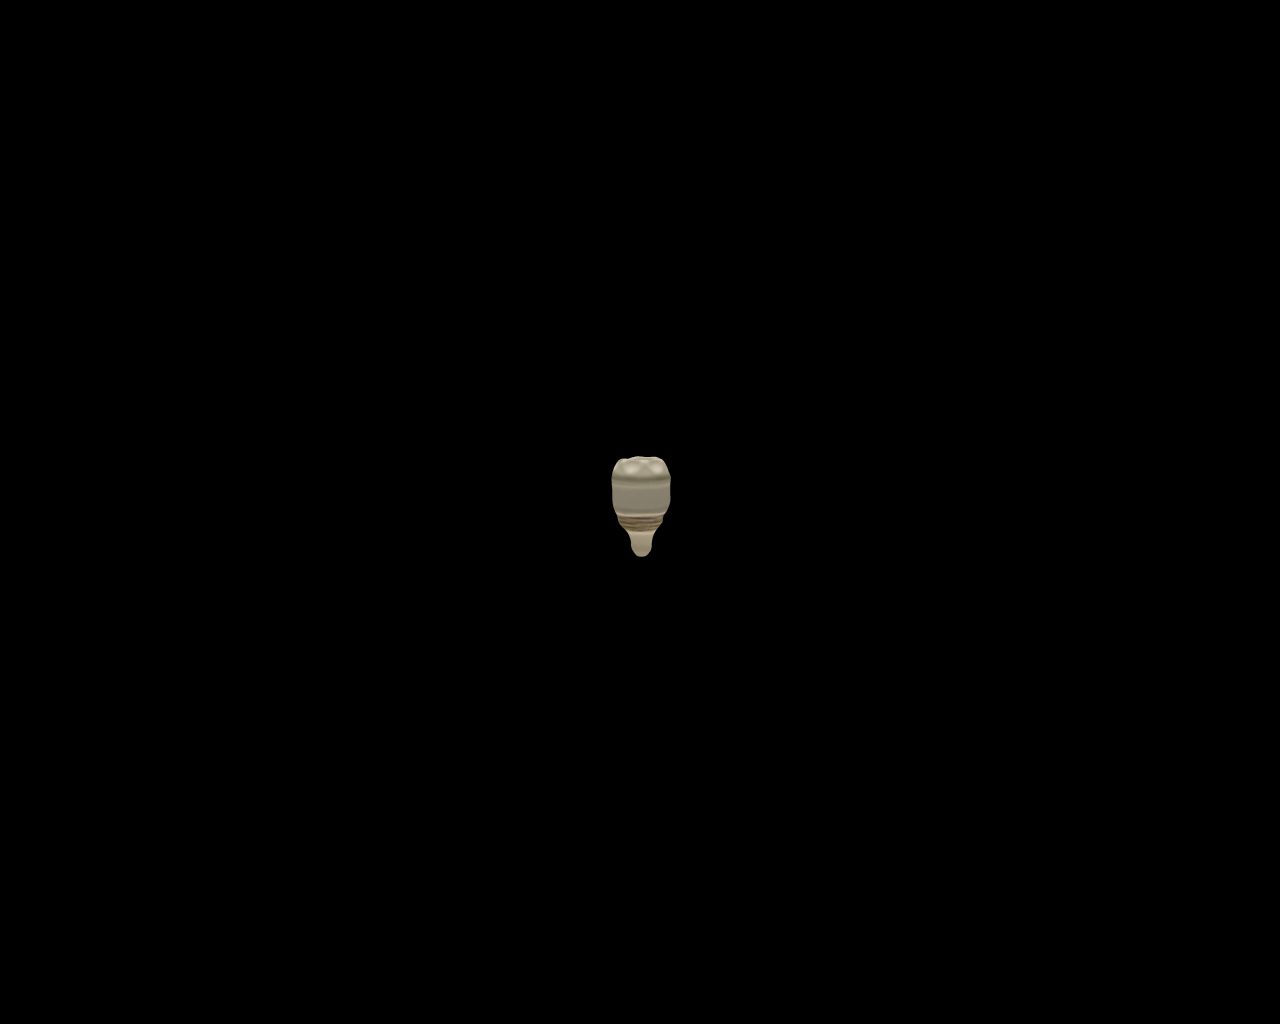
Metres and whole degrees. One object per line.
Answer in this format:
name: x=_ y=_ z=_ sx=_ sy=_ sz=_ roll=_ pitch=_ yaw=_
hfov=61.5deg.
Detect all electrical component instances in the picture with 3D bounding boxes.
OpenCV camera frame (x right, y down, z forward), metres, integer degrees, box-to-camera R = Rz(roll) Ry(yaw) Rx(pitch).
electrical component: x=0.001 y=-0.003 z=0.650 sx=0.035 sy=0.061 sz=0.035 roll=0 pitch=9 yaw=0
